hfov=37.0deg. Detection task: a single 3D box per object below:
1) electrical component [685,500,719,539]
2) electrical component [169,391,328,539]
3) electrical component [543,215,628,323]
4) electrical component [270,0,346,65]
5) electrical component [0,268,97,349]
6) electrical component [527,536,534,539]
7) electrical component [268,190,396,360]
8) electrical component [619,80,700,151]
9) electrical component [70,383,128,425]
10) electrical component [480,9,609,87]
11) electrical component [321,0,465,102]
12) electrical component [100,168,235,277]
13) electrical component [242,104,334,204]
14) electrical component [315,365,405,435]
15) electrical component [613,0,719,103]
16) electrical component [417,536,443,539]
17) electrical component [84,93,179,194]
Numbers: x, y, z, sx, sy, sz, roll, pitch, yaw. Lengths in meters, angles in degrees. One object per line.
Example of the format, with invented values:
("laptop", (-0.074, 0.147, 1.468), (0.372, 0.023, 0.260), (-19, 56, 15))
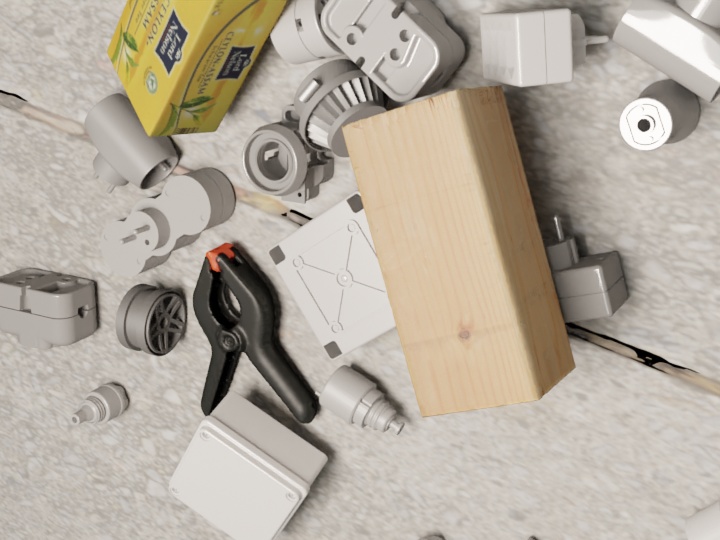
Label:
("electrical component", (0.272, 0.183, 0.774), (0.078, 0.040, 0.040), (-40, 84, 32))
("electrical component", (-0.101, 0.180, 0.953), (0.109, 0.056, 0.108), (34, 130, 4))
("electrical component", (0.143, -0.002, 0.786), (0.083, 0.047, 0.075), (-10, 99, 31))
("electrical component", (-0.037, -0.187, 0.825), (0.047, 0.055, 0.055), (-9, 101, 35))
("electrical component", (-0.304, 0.038, 1.042), (0.095, 0.054, 0.059), (10, 110, 26))
("electrical component", (0.105, 0.283, 0.832), (0.062, 0.150, 0.089), (36, 119, 14))
("electrical component", (0.000, 0.000, 0.859), (0.109, 0.056, 0.108), (-31, 89, 32))
("electrical component", (0.197, -0.101, 0.714), (0.044, 0.065, 0.044), (9, 109, 27))
("electrical component", (-0.255, 0.133, 1.039), (0.035, 0.061, 0.035), (9, 109, 27))
("electrical component", (0.131, -0.155, 0.735), (0.076, 0.083, 0.047), (-7, 104, -9))
("electrical component", (0.027, -0.172, 0.790), (0.095, 0.059, 0.053), (46, 121, 10))
("electrical component", (-0.179, -0.037, 0.937), (0.138, 0.074, 0.052), (-30, 90, 32))
("electrical component", (-0.058, -0.091, 0.864), (0.058, 0.057, 0.078), (10, 110, 26))
("electrical component", (0.002, 0.112, 0.902), (0.078, 0.040, 0.040), (32, 118, 18))
("electrical component", (0.218, -0.162, 0.696), (0.077, 0.044, 0.079), (37, 119, 15))
("electrical component", (0.048, 0.256, 0.918), (0.055, 0.045, 0.045), (-34, 87, 32))
("electrical component", (-0.211, -0.101, 0.952), (0.077, 0.044, 0.079), (48, 121, 8))
